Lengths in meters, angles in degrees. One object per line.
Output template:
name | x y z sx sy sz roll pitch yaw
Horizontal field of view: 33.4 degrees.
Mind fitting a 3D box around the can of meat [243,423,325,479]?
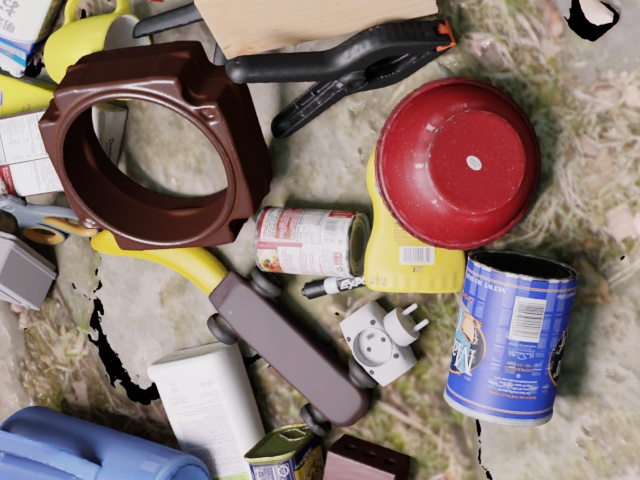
can of meat | -0.030 0.246 1.102 0.058 0.102 0.084 -10 97 22

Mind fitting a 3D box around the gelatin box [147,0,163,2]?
gelatin box | -0.171 -0.289 1.085 0.030 0.073 0.089 31 108 13

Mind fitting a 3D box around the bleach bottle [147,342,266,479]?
bleach bottle | -0.101 0.240 1.151 0.103 0.068 0.251 -13 96 27

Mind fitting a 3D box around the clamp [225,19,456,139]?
clamp | 0.021 -0.162 0.998 0.210 0.164 0.036 -21 72 15

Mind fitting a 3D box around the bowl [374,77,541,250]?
bowl | 0.133 -0.070 0.966 0.162 0.055 0.162 0 92 -10

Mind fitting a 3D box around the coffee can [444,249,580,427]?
coffee can | 0.177 0.089 0.990 0.103 0.102 0.140 12 103 20

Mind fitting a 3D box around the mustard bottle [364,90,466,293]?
mustard bottle | 0.092 -0.047 1.018 0.096 0.058 0.191 1 93 2

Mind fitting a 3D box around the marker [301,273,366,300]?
marker | 0.036 0.041 1.084 0.121 0.020 0.020 -15 93 23

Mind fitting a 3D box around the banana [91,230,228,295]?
banana | -0.162 0.025 1.152 0.198 0.037 0.070 30 107 15

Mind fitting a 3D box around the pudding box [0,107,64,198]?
pudding box | -0.318 -0.092 1.148 0.114 0.039 0.090 -7 100 22

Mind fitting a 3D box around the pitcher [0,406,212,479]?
pitcher | -0.242 0.258 1.138 0.243 0.149 0.145 5 106 34

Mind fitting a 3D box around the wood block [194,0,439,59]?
wood block | -0.003 -0.247 0.980 0.206 0.090 0.090 -10 62 12

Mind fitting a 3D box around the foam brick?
foam brick | 0.047 0.242 1.095 0.078 0.053 0.051 16 104 19

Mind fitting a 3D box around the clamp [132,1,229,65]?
clamp | -0.109 -0.231 1.083 0.120 0.039 0.171 34 104 -6

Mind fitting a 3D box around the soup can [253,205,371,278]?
soup can | -0.007 0.001 1.069 0.102 0.068 0.068 4 100 21

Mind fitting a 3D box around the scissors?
scissors | -0.337 -0.031 1.151 0.096 0.201 0.016 -28 54 45

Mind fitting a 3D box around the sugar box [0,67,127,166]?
sugar box | -0.305 -0.125 1.181 0.176 0.048 0.093 20 107 20
